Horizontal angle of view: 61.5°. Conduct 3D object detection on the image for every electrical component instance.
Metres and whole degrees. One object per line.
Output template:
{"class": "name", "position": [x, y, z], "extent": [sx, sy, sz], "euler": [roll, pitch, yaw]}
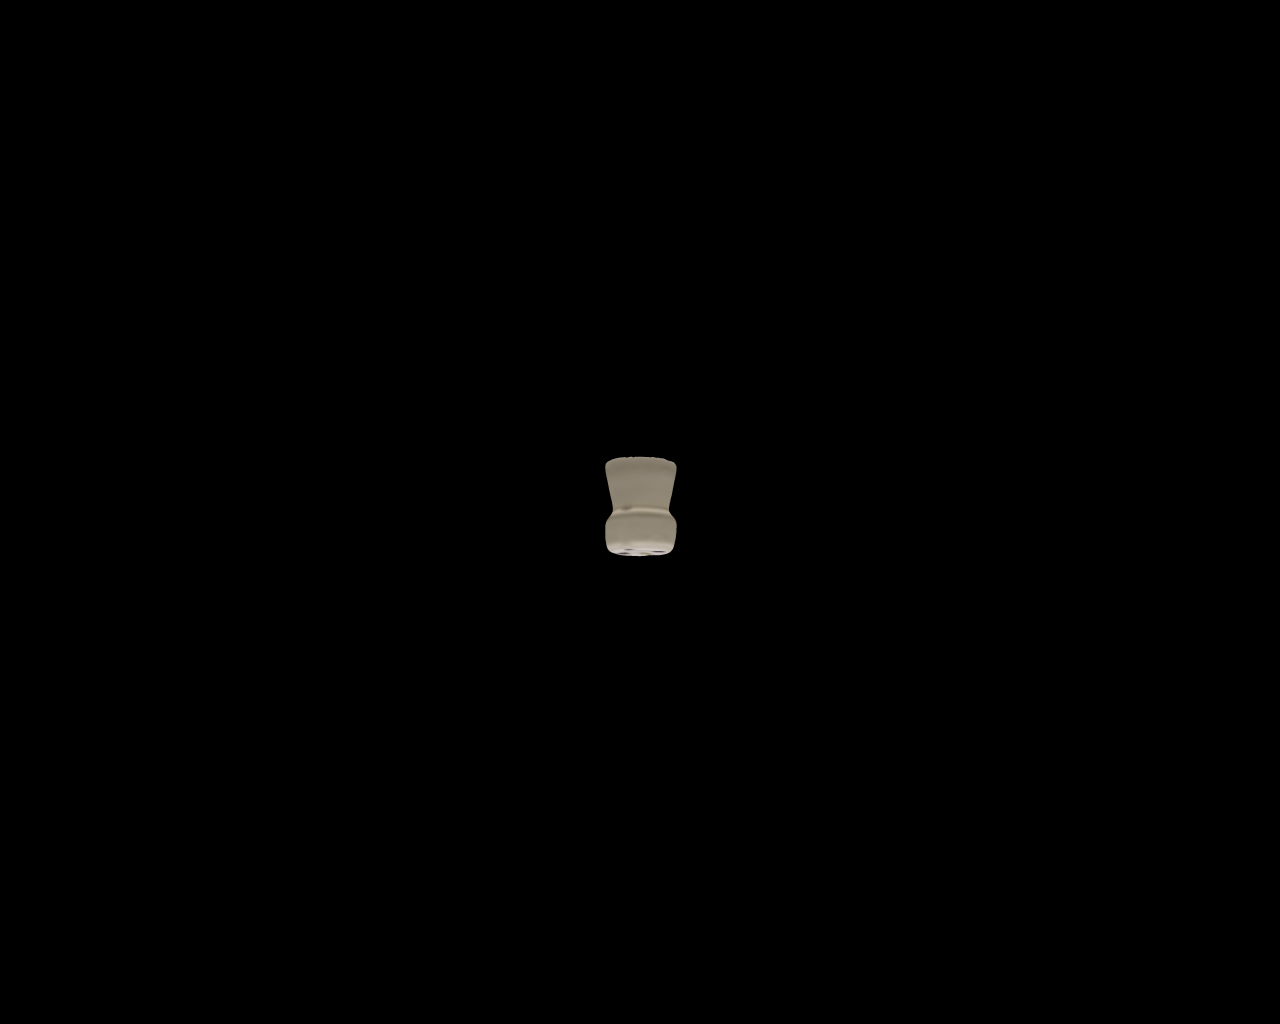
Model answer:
{"class": "electrical component", "position": [0.001, -0.003, 0.650], "extent": [0.045, 0.055, 0.045], "euler": [0, -10, 0]}
